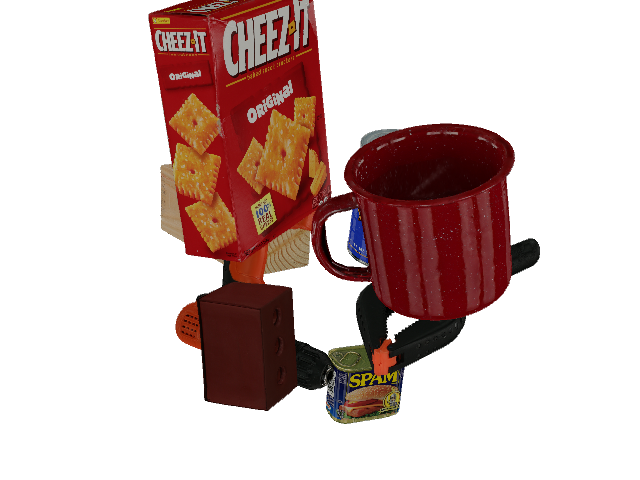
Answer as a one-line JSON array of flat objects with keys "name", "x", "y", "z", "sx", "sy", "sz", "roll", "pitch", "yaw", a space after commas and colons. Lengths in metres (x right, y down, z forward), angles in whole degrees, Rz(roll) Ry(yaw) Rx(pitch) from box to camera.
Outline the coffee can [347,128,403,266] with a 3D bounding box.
[{"name": "coffee can", "x": 0.090, "y": -0.048, "z": 1.267, "sx": 0.102, "sy": 0.140, "sz": 0.103, "roll": 5, "pitch": 28, "yaw": -3}]

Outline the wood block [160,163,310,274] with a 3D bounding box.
[{"name": "wood block", "x": -0.106, "y": -0.033, "z": 1.290, "sx": 0.090, "sy": 0.090, "sz": 0.206, "roll": -10, "pitch": 21, "yaw": -34}]

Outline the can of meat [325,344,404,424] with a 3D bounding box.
[{"name": "can of meat", "x": 0.058, "y": 0.186, "z": 1.391, "sx": 0.102, "sy": 0.084, "sz": 0.057, "roll": -5, "pitch": 25, "yaw": -21}]

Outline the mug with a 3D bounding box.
[{"name": "mug", "x": 0.053, "y": -0.007, "z": 0.600, "sx": 0.117, "sy": 0.081, "sz": 0.093, "roll": -12, "pitch": 31, "yaw": -2}]

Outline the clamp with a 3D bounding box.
[{"name": "clamp", "x": 0.082, "y": 0.040, "z": 0.943, "sx": 0.165, "sy": 0.036, "sz": 0.209, "roll": 17, "pitch": 41, "yaw": 26}]

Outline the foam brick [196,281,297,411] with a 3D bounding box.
[{"name": "foam brick", "x": -0.051, "y": 0.074, "z": 0.762, "sx": 0.051, "sy": 0.078, "sz": 0.052, "roll": 4, "pitch": 16, "yaw": 25}]

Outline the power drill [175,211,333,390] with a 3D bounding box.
[{"name": "power drill", "x": -0.049, "y": 0.043, "z": 1.073, "sx": 0.185, "sy": 0.187, "sz": 0.057, "roll": 17, "pitch": 1, "yaw": 27}]

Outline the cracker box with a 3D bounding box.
[{"name": "cracker box", "x": -0.062, "y": -0.110, "z": 0.945, "sx": 0.072, "sy": 0.214, "sz": 0.163, "roll": 8, "pitch": 25, "yaw": 30}]
